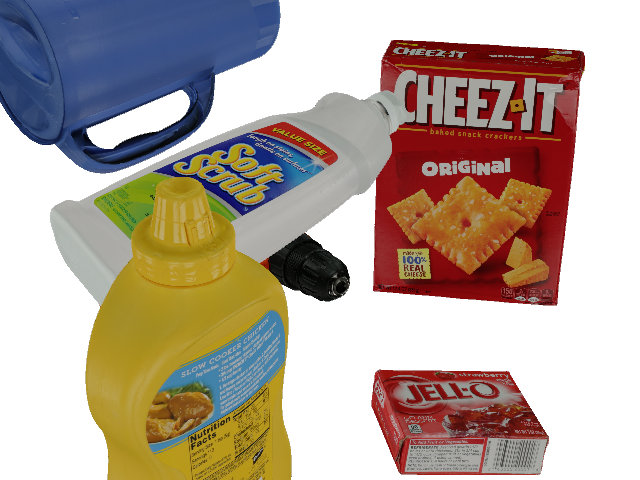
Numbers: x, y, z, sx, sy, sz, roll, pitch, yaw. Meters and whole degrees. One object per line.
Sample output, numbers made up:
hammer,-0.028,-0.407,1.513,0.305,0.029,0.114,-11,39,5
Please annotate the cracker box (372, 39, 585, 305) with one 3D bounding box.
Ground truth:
cracker box,0.131,-0.055,0.912,0.164,0.214,0.072,5,24,10

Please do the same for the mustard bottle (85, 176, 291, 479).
mustard bottle,-0.054,0.060,0.456,0.058,0.192,0.096,28,41,34

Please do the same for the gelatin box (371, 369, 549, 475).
gelatin box,0.081,0.106,0.635,0.089,0.030,0.073,3,24,-11

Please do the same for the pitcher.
pitcher,-0.151,-0.169,0.913,0.242,0.149,0.145,-26,43,-35

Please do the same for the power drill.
power drill,-0.090,0.031,0.940,0.187,0.057,0.185,-18,27,-31

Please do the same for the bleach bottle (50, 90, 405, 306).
bleach bottle,-0.049,-0.038,0.725,0.250,0.103,0.068,-33,-30,-24
